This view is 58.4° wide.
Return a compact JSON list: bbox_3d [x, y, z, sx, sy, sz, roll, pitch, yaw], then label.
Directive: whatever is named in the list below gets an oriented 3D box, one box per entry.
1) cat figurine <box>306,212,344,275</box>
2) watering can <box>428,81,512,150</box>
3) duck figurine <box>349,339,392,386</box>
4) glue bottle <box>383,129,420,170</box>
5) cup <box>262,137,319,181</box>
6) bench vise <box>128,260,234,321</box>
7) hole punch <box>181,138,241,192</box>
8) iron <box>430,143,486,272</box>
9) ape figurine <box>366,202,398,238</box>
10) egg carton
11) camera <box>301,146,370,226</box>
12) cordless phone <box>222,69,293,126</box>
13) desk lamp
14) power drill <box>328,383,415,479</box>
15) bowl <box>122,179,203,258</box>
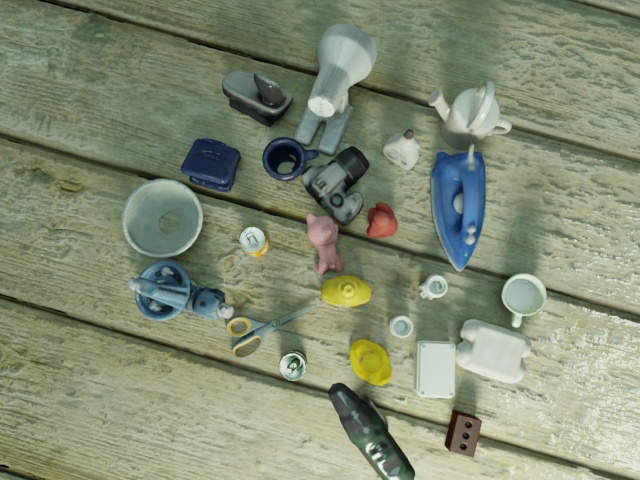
[{"bbox_3d":[0.011,0.004,1.183,0.067,0.118,0.128,-14,83,-2],"label":"cat figurine"},{"bbox_3d":[0.310,-0.262,1.182,0.173,0.194,0.101,-2,82,-1],"label":"watering can"},{"bbox_3d":[0.105,0.252,1.168,0.077,0.086,0.104,-38,84,-5],"label":"duck figurine"},{"bbox_3d":[0.174,-0.196,1.183,0.078,0.173,0.037,36,84,4],"label":"glue bottle"},{"bbox_3d":[-0.060,-0.165,1.216,0.118,0.095,0.092,-12,83,-2],"label":"cup"},{"bbox_3d":[-0.275,0.097,1.116,0.207,0.219,0.121,0,82,0],"label":"bench vise"},{"bbox_3d":[-0.231,-0.165,1.216,0.108,0.091,0.101,15,83,2],"label":"hole punch"},{"bbox_3d":[0.301,-0.068,1.184,0.118,0.141,0.258,-1,83,0],"label":"iron"},{"bbox_3d":[0.129,-0.040,1.203,0.076,0.092,0.078,40,84,5],"label":"ape figurine"},{"bbox_3d":[0.356,0.230,1.182,0.150,0.069,0.107,17,83,2],"label":"egg carton"},{"bbox_3d":[0.049,-0.124,1.209,0.137,0.101,0.143,-43,85,-5],"label":"camera"},{"bbox_3d":[-0.135,-0.323,1.190,0.147,0.185,0.094,24,83,3],"label":"cordless phone"},{"bbox_3d":[0.028,-0.305,1.175,0.118,0.213,0.203,21,83,3],"label":"desk lamp"},{"bbox_3d":[0.088,0.360,1.092,0.075,0.208,0.229,-37,84,-5],"label":"power drill"},{"bbox_3d":[-0.324,-0.041,1.207,0.167,0.075,0.167,0,83,-1],"label":"bowl"}]
